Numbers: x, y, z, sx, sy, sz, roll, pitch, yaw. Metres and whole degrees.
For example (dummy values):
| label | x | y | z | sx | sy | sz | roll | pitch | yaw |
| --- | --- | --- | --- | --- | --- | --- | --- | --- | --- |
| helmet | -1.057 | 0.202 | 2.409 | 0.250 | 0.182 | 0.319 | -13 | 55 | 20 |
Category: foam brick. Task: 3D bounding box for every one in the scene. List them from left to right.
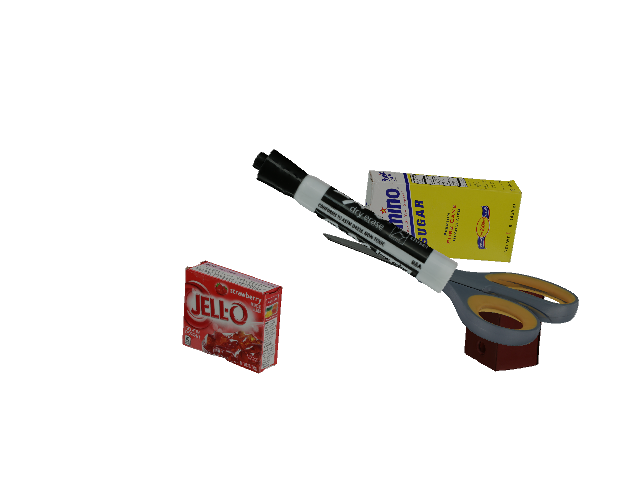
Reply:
| label | x | y | z | sx | sy | sz | roll | pitch | yaw |
| --- | --- | --- | --- | --- | --- | --- | --- | --- | --- |
| foam brick | 0.172 | 0.076 | 1.003 | 0.051 | 0.078 | 0.053 | -7 | 18 | -28 |

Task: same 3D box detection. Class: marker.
| label | x | y | z | sx | sy | sz | roll | pitch | yaw |
| --- | --- | --- | --- | --- | --- | --- | --- | --- | --- |
| marker | 0.017 | -0.012 | 0.567 | 0.121 | 0.020 | 0.020 | 32 | 3 | 5 |

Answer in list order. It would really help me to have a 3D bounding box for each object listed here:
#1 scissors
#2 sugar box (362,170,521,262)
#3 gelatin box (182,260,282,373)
| label | x | y | z | sx | sy | sz | roll | pitch | yaw |
| --- | --- | --- | --- | --- | --- | --- | --- | --- | --- |
| scissors | 0.082 | 0.034 | 0.767 | 0.202 | 0.016 | 0.096 | 12 | 27 | 17 |
| sugar box | 0.140 | -0.028 | 1.254 | 0.176 | 0.093 | 0.048 | 2 | 23 | -5 |
| gelatin box | -0.077 | 0.065 | 0.916 | 0.089 | 0.073 | 0.030 | 17 | 22 | 31 |
